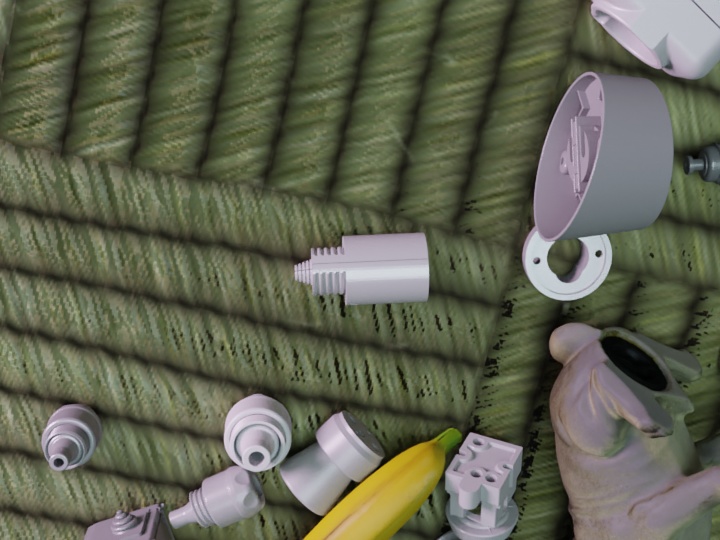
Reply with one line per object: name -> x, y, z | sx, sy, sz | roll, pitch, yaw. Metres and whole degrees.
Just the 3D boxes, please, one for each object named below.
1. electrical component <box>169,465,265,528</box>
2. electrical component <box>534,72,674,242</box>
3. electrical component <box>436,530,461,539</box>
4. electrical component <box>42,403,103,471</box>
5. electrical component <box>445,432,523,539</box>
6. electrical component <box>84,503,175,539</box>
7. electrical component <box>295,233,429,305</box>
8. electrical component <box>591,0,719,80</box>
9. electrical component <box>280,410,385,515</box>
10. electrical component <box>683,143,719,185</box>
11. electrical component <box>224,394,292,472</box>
electrical component -> -0.095, 0.152, 0.704 | 0.061, 0.035, 0.035 | -24, 104, 5
electrical component -> 0.140, -0.067, 0.634 | 0.064, 0.099, 0.099 | -2, 104, -10
electrical component -> 0.074, 0.208, 0.723 | 0.045, 0.045, 0.055 | -41, 103, 6
electrical component -> -0.182, 0.108, 0.672 | 0.035, 0.061, 0.035 | -1, 104, -4
electrical component -> 0.080, 0.145, 0.702 | 0.048, 0.066, 0.055 | 13, 123, 23
electrical component -> -0.149, 0.201, 0.698 | 0.061, 0.061, 0.096 | -18, 104, 0
electrical component -> 0.000, 0.000, 0.668 | 0.081, 0.043, 0.043 | -3, 104, -3
electrical component -> 0.178, -0.159, 0.635 | 0.095, 0.053, 0.059 | 40, 98, -12
electrical component -> -0.018, 0.124, 0.696 | 0.055, 0.045, 0.045 | -43, 103, 6
electrical component -> 0.242, -0.067, 0.669 | 0.078, 0.040, 0.040 | -4, 104, -3
electrical component -> -0.065, 0.107, 0.680 | 0.043, 0.062, 0.043 | -1, 104, -4
